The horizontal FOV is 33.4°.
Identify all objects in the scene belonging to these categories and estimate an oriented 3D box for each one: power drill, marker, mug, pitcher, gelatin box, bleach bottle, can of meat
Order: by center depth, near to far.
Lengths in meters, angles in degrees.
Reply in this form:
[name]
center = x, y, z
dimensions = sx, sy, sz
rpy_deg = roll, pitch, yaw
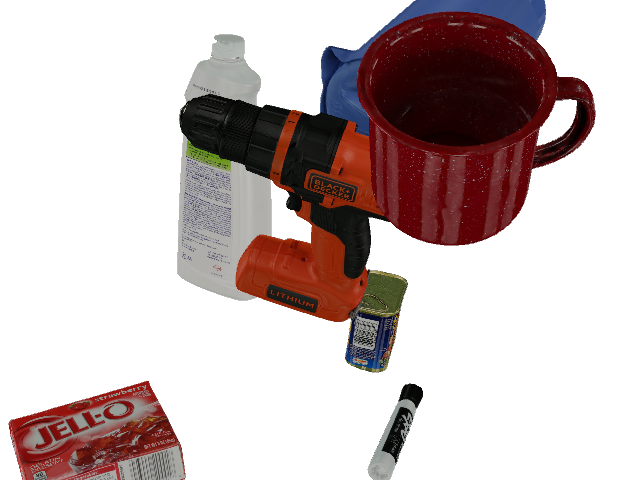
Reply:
[mug]
center = 0.077, -0.053, 0.527
dimensions = 0.117, 0.093, 0.081
rpy_deg = -10, -36, -3
[gelatin box]
center = -0.132, 0.122, 0.627
dimensions = 0.089, 0.030, 0.073
rpy_deg = -14, 27, -19
[power drill]
center = -0.020, -0.022, 0.797
dimensions = 0.184, 0.057, 0.188
rpy_deg = 19, -35, 4
[marker]
center = 0.062, 0.151, 0.860
dimensions = 0.020, 0.020, 0.121
rpy_deg = 0, 24, 19
[pitcher]
center = 0.121, -0.156, 0.975
dimensions = 0.145, 0.149, 0.242
rpy_deg = 9, 42, 34
[bleach bottle]
center = -0.088, -0.073, 1.043
dimensions = 0.103, 0.251, 0.068
rpy_deg = 18, 27, 27
[can of meat]
center = 0.065, 0.097, 1.274
dimensions = 0.057, 0.084, 0.102
rpy_deg = 12, 26, 8
